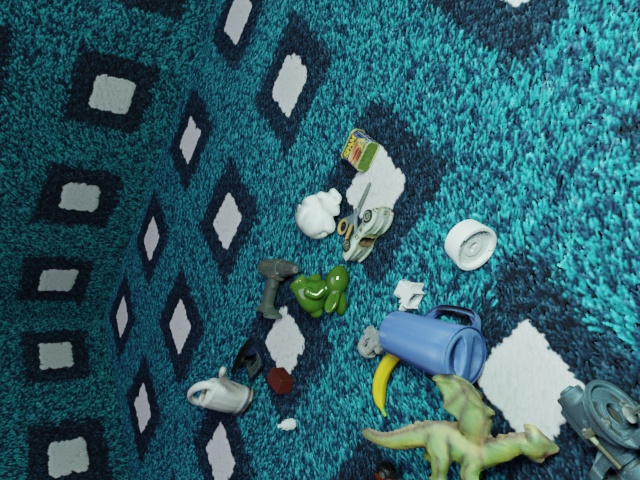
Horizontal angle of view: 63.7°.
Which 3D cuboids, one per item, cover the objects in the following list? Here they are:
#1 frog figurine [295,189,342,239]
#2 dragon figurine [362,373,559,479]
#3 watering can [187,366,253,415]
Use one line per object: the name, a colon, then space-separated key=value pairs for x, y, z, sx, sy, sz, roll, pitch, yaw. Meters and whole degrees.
frog figurine: x=0.005 y=-0.080 z=1.585 sx=0.157 sy=0.124 sz=0.137 roll=-28 pitch=96 yaw=39
dragon figurine: x=0.272 y=0.389 z=1.076 sx=0.411 sy=0.123 sz=0.240 roll=12 pitch=103 yaw=30
watering can: x=-0.340 y=0.547 z=1.856 sx=0.341 sy=0.223 sz=0.106 roll=-43 pitch=35 yaw=42
